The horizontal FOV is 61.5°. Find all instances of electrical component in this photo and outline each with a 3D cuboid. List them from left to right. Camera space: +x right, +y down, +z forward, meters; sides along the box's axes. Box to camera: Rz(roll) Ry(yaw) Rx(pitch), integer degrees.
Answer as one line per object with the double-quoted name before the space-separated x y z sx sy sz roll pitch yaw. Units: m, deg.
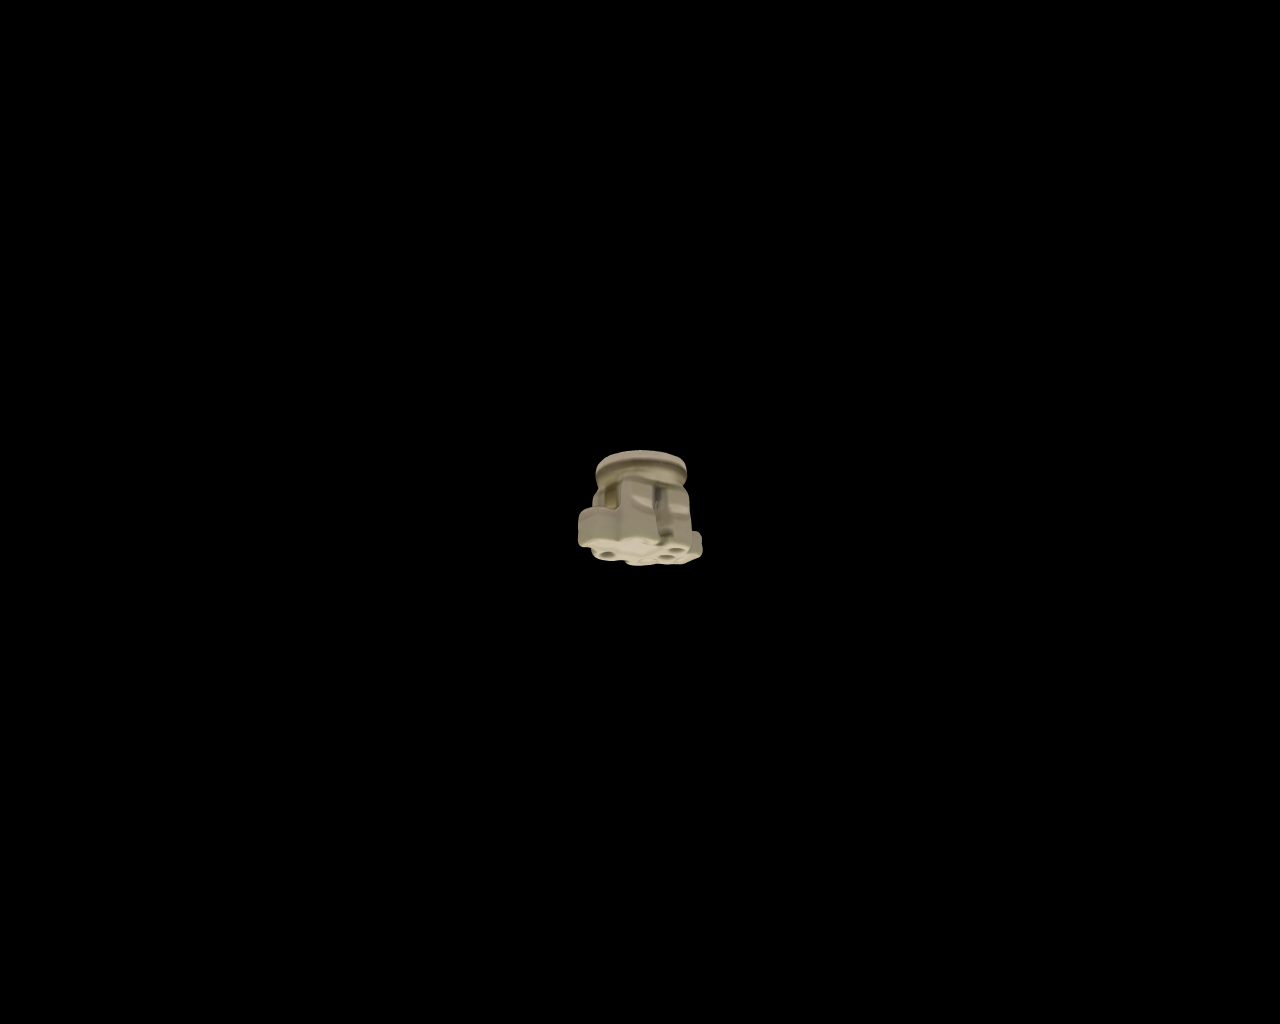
"electrical component" 0.001 -0.003 0.650 0.078 0.057 0.058 12 -23 -31
